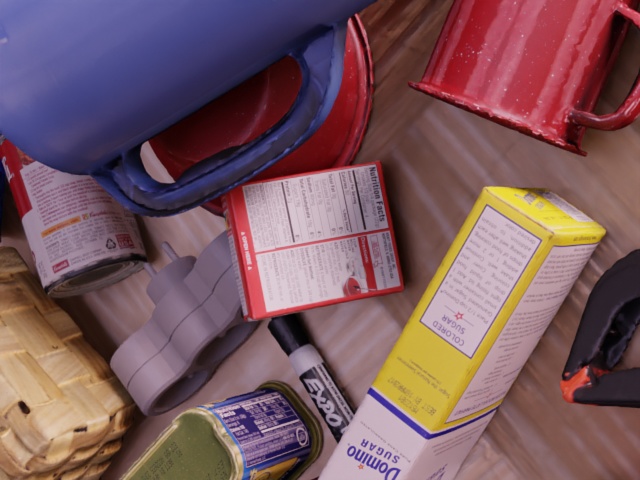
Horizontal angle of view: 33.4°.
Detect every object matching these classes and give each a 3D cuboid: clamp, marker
[{"bbox_3d":[0.177,0.014,0.495,0.172,0.039,0.120,-36,49,31],"label":"clamp"},{"bbox_3d":[0.005,0.091,0.612,0.020,0.020,0.121,-40,73,25],"label":"marker"}]

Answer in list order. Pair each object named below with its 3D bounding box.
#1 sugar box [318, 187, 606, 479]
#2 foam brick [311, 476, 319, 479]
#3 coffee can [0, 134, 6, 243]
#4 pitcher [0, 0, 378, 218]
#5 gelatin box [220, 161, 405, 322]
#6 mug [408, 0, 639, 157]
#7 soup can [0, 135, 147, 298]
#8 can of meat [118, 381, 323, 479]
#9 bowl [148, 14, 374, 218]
[{"bbox_3d":[0.070,0.058,0.531,0.048,0.093,0.176,38,109,24],"label":"sugar box"},{"bbox_3d":[0.001,0.180,0.598,0.051,0.052,0.078,19,101,28],"label":"foam brick"},{"bbox_3d":[-0.260,-0.071,0.712,0.103,0.102,0.140,9,97,30],"label":"coffee can"},{"bbox_3d":[-0.048,-0.126,0.516,0.243,0.149,0.145,-23,50,25],"label":"pitcher"},{"bbox_3d":[-0.004,0.001,0.580,0.089,0.030,0.073,-10,86,-15],"label":"gelatin box"},{"bbox_3d":[0.108,-0.090,0.503,0.117,0.093,0.081,30,102,45],"label":"mug"},{"bbox_3d":[-0.156,-0.022,0.673,0.069,0.068,0.102,-25,80,28],"label":"soup can"},{"bbox_3d":[-0.061,0.134,0.614,0.102,0.083,0.057,-48,69,22],"label":"can of meat"},{"bbox_3d":[-0.052,-0.090,0.618,0.162,0.055,0.162,1,92,30],"label":"bowl"}]
